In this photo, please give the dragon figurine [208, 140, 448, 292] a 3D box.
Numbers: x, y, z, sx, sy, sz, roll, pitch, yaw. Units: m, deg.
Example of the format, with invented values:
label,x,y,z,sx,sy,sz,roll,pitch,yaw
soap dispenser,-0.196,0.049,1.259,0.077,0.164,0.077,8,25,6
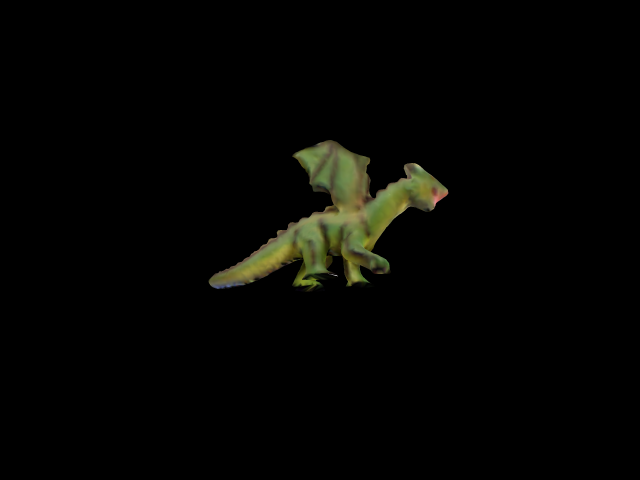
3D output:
label,x,y,z,sx,sy,sz,roll,pitch,yaw
dragon figurine,0.003,-0.043,0.850,0.410,0.246,0.121,-3,-15,14
